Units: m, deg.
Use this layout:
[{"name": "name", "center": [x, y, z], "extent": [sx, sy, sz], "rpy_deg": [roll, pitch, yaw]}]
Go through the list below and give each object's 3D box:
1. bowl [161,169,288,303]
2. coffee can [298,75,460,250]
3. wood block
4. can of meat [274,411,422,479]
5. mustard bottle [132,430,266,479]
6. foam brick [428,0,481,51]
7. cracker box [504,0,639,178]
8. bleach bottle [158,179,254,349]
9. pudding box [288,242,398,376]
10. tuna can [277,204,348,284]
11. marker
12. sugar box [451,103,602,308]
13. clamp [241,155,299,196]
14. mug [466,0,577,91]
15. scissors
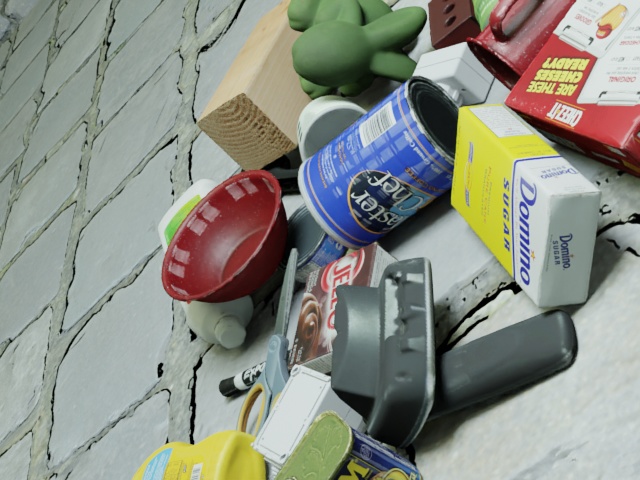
[{"name": "bowl", "center": [-0.086, 0.008, 1.092], "extent": [0.162, 0.055, 0.162], "rpy_deg": [-29, 38, 25]}, {"name": "coffee can", "center": [0.064, -0.069, 0.980], "extent": [0.141, 0.102, 0.103], "rpy_deg": [-36, 34, 31]}, {"name": "wood block", "center": [-0.051, -0.189, 1.254], "extent": [0.090, 0.090, 0.206], "rpy_deg": [-26, 30, 43]}, {"name": "can of meat", "center": [0.016, 0.193, 0.801], "extent": [0.102, 0.083, 0.057], "rpy_deg": [-56, 29, -1]}, {"name": "mustard bottle", "center": [-0.129, 0.237, 1.002], "extent": [0.192, 0.058, 0.096], "rpy_deg": [-21, 56, 46]}, {"name": "foam brick", "center": [0.145, -0.216, 1.062], "extent": [0.053, 0.051, 0.078], "rpy_deg": [-36, 34, 32]}, {"name": "cracker box", "center": [0.261, -0.158, 0.806], "extent": [0.214, 0.072, 0.164], "rpy_deg": [-55, 27, 4]}, {"name": "bleach bottle", "center": [-0.118, 0.032, 1.197], "extent": [0.103, 0.068, 0.251], "rpy_deg": [-45, 33, 11]}, {"name": "pudding box", "center": [0.022, 0.067, 0.970], "extent": [0.090, 0.039, 0.113], "rpy_deg": [-27, 40, 40]}, {"name": "tuna can", "center": [-0.007, 0.001, 1.087], "extent": [0.086, 0.033, 0.086], "rpy_deg": [-37, 34, 30]}, {"name": "marker", "center": [-0.059, 0.131, 1.046], "extent": [0.121, 0.020, 0.020], "rpy_deg": [-28, 39, 40]}, {"name": "sugar box", "center": [0.153, -0.031, 0.822], "extent": [0.176, 0.048, 0.093], "rpy_deg": [-115, 22, -60]}, {"name": "clamp", "center": [-0.053, -0.064, 1.222], "extent": [0.120, 0.039, 0.171], "rpy_deg": [-35, 31, 13]}, {"name": "mug", "center": [0.181, -0.176, 0.907], "extent": [0.081, 0.117, 0.093], "rpy_deg": [-48, 49, 4]}, {"name": "scissors", "center": [-0.030, 0.110, 0.990], "extent": [0.096, 0.016, 0.202], "rpy_deg": [15, 86, 52]}]
